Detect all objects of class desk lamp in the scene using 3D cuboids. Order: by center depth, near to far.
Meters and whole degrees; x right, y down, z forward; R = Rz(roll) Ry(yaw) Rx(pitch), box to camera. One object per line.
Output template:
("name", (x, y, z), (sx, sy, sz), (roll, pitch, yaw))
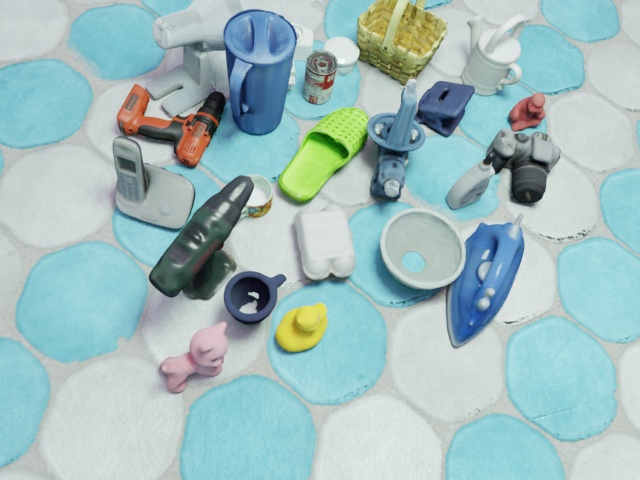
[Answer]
("desk lamp", (-0.255, -0.386, 1.160), (0.203, 0.213, 0.118), (-39, 75, -22))

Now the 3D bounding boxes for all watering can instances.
("watering can", (0.391, -0.429, 1.284), (0.172, 0.194, 0.101), (34, 65, 9))

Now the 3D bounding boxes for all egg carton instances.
("egg carton", (0.010, 0.004, 1.092), (0.107, 0.069, 0.150), (-7, 66, -11))

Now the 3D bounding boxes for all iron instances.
("iron", (0.315, 0.071, 1.064), (0.118, 0.141, 0.258), (26, 64, 5))

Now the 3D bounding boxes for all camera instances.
("camera", (0.433, -0.158, 1.213), (0.143, 0.101, 0.137), (15, 64, -1))

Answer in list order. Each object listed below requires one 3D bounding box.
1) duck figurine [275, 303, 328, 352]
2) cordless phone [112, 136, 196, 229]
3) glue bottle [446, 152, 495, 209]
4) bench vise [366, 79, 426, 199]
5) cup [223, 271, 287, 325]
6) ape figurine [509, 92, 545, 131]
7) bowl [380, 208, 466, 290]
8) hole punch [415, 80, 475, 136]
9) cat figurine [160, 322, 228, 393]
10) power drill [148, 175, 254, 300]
("duck figurine", (-0.029, 0.148, 1.009), (0.105, 0.086, 0.077), (-32, 73, -20))
("cordless phone", (-0.303, -0.107, 1.035), (0.147, 0.185, 0.094), (15, 63, 0))
("glue bottle", (0.311, -0.123, 1.139), (0.078, 0.173, 0.037), (-19, 69, -16))
("bench vise", (0.163, -0.193, 1.124), (0.121, 0.220, 0.207), (-8, 66, -11))
("cup", (-0.112, 0.105, 1.012), (0.118, 0.095, 0.091), (-31, 72, -20))
("ape figurine", (0.474, -0.295, 1.289), (0.078, 0.092, 0.076), (21, 64, 2))
("bowl", (0.190, 0.027, 1.104), (0.167, 0.075, 0.167), (3, 64, -7))
("hole punch", (0.273, -0.301, 1.264), (0.101, 0.091, 0.109), (31, 64, 7))
("cat figurine", (-0.203, 0.190, 0.946), (0.128, 0.118, 0.067), (-25, 70, -18))
("power drill", (-0.193, 0.014, 0.981), (0.075, 0.208, 0.230), (34, 65, 9))
